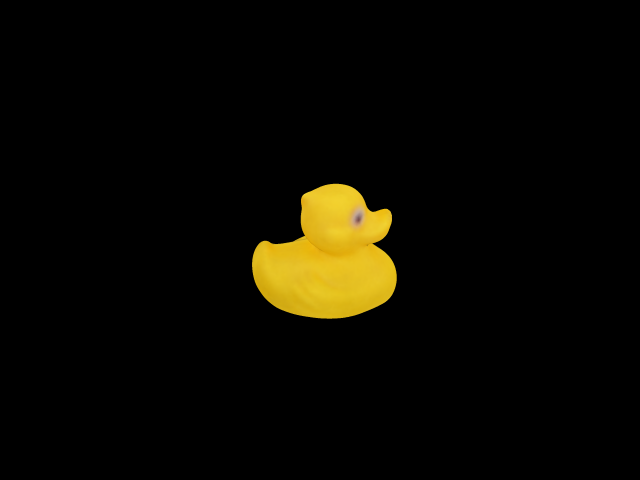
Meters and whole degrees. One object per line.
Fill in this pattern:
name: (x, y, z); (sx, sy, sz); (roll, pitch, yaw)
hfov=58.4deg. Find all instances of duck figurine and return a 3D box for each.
duck figurine: (0.004, 0.001, 0.400); (0.104, 0.086, 0.077); (-2, 36, -2)
